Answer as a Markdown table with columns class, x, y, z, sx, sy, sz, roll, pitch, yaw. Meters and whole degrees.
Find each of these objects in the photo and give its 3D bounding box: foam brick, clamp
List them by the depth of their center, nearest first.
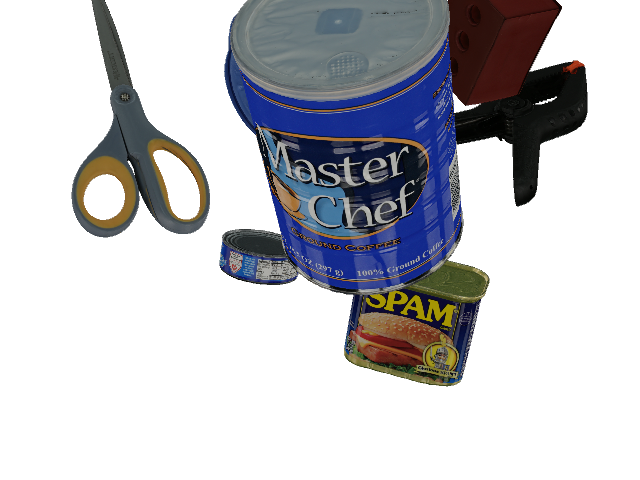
| class | x | y | z | sx | sy | sz | roll | pitch | yaw |
| --- | --- | --- | --- | --- | --- | --- | --- | --- | --- |
| foam brick | 0.114 | -0.138 | 0.713 | 0.051 | 0.053 | 0.078 | -18 | -33 | -30 |
| clamp | 0.172 | -0.099 | 0.924 | 0.209 | 0.036 | 0.165 | -29 | 39 | -26 |

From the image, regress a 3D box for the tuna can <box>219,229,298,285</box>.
| class | x | y | z | sx | sy | sz | roll | pitch | yaw |
| --- | --- | --- | --- | --- | --- | --- | --- | --- | --- |
| tuna can | -0.063 | 0.017 | 1.120 | 0.086 | 0.034 | 0.086 | 9 | 17 | -3 |

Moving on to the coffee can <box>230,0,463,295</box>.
| class | x | y | z | sx | sy | sz | roll | pitch | yaw |
| --- | --- | --- | --- | --- | --- | --- | --- | --- | --- |
| coffee can | 0.018 | -0.056 | 0.543 | 0.103 | 0.102 | 0.140 | 0 | -43 | 12 |

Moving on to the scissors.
| class | x | y | z | sx | sy | sz | roll | pitch | yaw |
| --- | --- | --- | --- | --- | --- | --- | --- | --- | --- |
| scissors | -0.145 | -0.080 | 0.712 | 0.096 | 0.202 | 0.016 | -26 | -22 | -21 |

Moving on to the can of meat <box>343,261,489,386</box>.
| class | x | y | z | sx | sy | sz | roll | pitch | yaw |
| --- | --- | --- | --- | --- | --- | --- | --- | --- | --- |
| can of meat | 0.072 | 0.059 | 0.832 | 0.102 | 0.084 | 0.057 | 14 | 25 | 11 |

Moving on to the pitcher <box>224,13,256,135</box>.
| class | x | y | z | sx | sy | sz | roll | pitch | yaw |
| --- | --- | --- | --- | --- | --- | --- | --- | --- | --- |
| pitcher | 0.033 | -0.188 | 1.081 | 0.145 | 0.149 | 0.242 | 15 | 39 | 34 |
